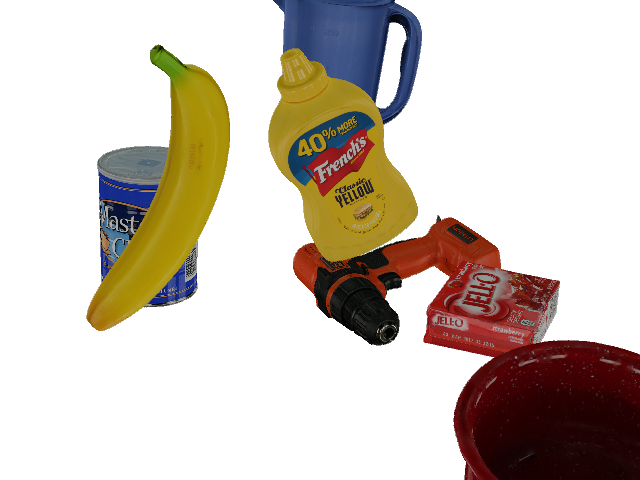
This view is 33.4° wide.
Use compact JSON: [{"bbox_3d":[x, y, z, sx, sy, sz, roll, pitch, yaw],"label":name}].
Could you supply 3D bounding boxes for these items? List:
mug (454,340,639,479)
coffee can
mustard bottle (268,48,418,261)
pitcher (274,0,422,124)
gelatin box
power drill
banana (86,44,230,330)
[{"bbox_3d":[0.106,0.098,0.391,0.117,0.081,0.093,5,36,9],"label":"mug"},{"bbox_3d":[-0.177,-0.016,1.104,0.103,0.140,0.103,3,23,-1],"label":"coffee can"},{"bbox_3d":[0.010,-0.077,0.894,0.096,0.191,0.058,-26,35,-1],"label":"mustard bottle"},{"bbox_3d":[0.022,-0.190,1.314,0.144,0.243,0.149,-8,29,-27],"label":"pitcher"},{"bbox_3d":[0.119,0.047,0.732,0.073,0.030,0.089,12,24,20],"label":"gelatin box"},{"bbox_3d":[0.085,0.037,1.081,0.187,0.057,0.185,-12,28,-22],"label":"power drill"},{"bbox_3d":[-0.096,-0.029,0.663,0.069,0.198,0.037,2,30,-29],"label":"banana"}]
